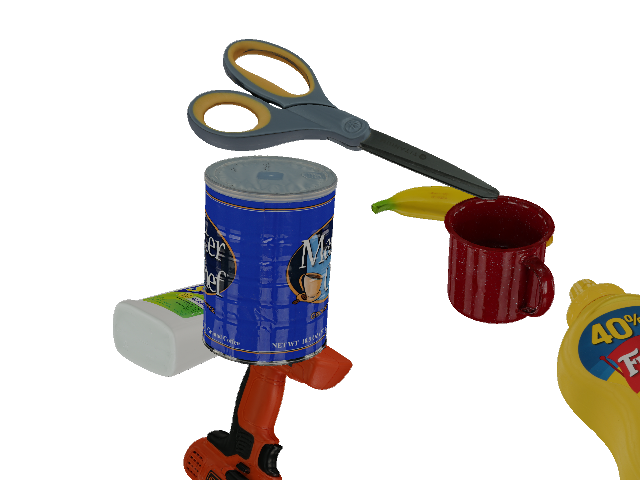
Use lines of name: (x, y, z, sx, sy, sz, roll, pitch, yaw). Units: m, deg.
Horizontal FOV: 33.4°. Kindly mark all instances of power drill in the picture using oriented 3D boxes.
power drill: (-0.040, 0.180, 0.978, 0.057, 0.188, 0.185, 14, 11, -47)

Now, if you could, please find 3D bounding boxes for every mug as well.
mug: (0.159, 0.023, 0.919, 0.093, 0.081, 0.117, -20, 36, -27)

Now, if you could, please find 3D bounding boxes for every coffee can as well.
coffee can: (-0.042, 0.014, 0.844, 0.103, 0.140, 0.103, 3, 20, -1)

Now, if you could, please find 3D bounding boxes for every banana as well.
banana: (0.157, -0.027, 1.135, 0.198, 0.037, 0.069, 10, 39, 25)

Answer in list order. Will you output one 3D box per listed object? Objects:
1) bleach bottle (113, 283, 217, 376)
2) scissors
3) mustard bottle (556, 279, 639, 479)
bleach bottle: (-0.104, 0.076, 1.196, 0.103, 0.068, 0.250, 21, 26, 35)
scissors: (0.001, -0.058, 0.642, 0.096, 0.016, 0.202, -37, 60, -23)
mustard bottle: (0.191, 0.084, 0.610, 0.096, 0.058, 0.192, -11, 35, -9)
